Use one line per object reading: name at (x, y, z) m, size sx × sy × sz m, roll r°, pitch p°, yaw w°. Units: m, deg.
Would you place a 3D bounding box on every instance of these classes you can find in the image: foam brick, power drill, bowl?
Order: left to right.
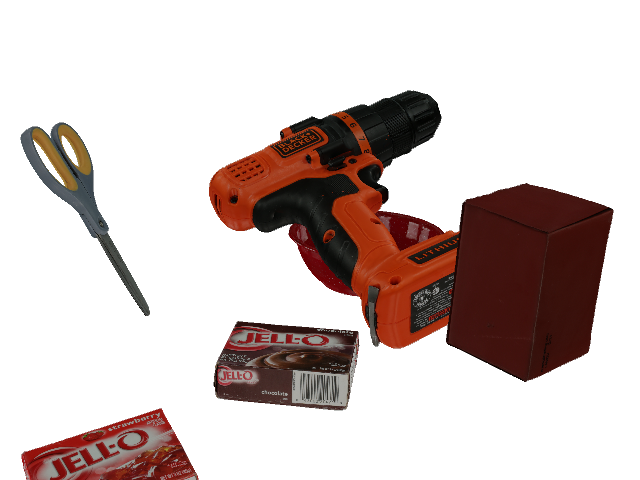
bowl at (0.047, 0.017, 1.097) m, size 0.162 × 0.055 × 0.162 m, roll 2°, pitch 18°, yaw -1°
power drill at (0.044, -0.023, 0.705) m, size 0.184 × 0.057 × 0.188 m, roll -27°, pitch 45°, yaw -20°
foam brick at (0.099, 0.018, 0.511) m, size 0.052 × 0.078 × 0.051 m, roll -15°, pitch 29°, yaw -40°

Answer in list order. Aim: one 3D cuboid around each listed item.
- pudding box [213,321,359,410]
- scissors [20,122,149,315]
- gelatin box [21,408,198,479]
pudding box at (-0.027, 0.105, 0.910) m, size 0.113 × 0.039 × 0.090 m, roll 6°, pitch 20°, yaw 5°
scissors at (-0.209, -0.029, 1.000) m, size 0.016 × 0.201 × 0.096 m, roll -24°, pitch 27°, yaw 19°
gelatin box at (-0.122, 0.138, 0.618) m, size 0.089 × 0.030 × 0.073 m, roll -15°, pitch 27°, yaw -19°
